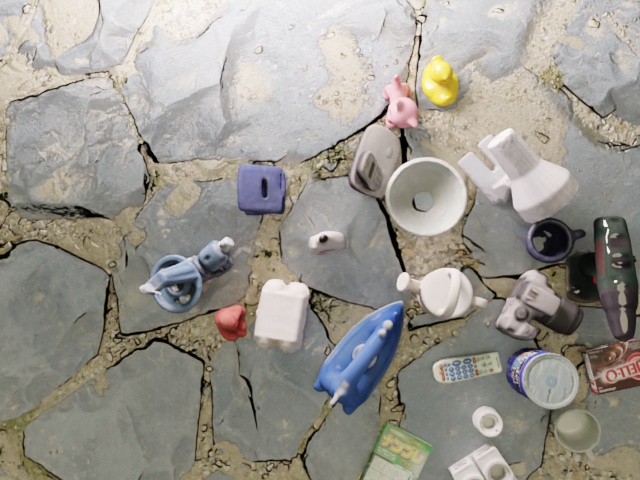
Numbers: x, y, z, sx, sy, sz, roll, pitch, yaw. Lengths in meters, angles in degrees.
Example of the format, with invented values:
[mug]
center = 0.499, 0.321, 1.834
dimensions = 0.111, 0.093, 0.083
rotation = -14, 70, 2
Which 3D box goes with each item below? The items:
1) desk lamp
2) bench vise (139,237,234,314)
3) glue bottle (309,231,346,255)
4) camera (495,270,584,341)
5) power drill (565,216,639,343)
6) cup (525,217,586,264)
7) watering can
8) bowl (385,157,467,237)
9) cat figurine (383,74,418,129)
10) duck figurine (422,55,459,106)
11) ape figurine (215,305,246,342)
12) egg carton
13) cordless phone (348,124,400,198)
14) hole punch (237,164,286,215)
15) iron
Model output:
[desk lamp]
center = 0.385, -0.129, 1.130
dimensions = 0.118, 0.213, 0.203
rotation = -42, 82, 0
[bench vise]
center = -0.278, 0.059, 1.164
dimensions = 0.121, 0.220, 0.207
rotation = 33, 88, 8
[glue bottle]
center = 0.011, 0.004, 1.169
dimensions = 0.078, 0.173, 0.037
rotation = -14, 83, 4
[camera]
center = 0.448, 0.149, 1.154
dimensions = 0.136, 0.101, 0.143
rotation = 30, 87, 7
[power drill]
center = 0.543, 0.074, 1.099
dimensions = 0.075, 0.208, 0.230
rotation = 0, 84, 5
[cup]
center = 0.471, 0.002, 1.170
dimensions = 0.117, 0.095, 0.092
rotation = -14, 83, 3
[watering can]
center = 0.241, 0.106, 1.128
dimensions = 0.172, 0.194, 0.101
rotation = -8, 83, 4
[bowl]
center = 0.222, -0.086, 1.210
dimensions = 0.167, 0.075, 0.167
rotation = 0, 84, 5
[cat figurine]
center = 0.171, -0.287, 1.213
dimensions = 0.067, 0.118, 0.128
rotation = -9, 83, 4
[duck figurine]
center = 0.261, -0.345, 1.227
dimensions = 0.077, 0.086, 0.104
rotation = -17, 83, 3
[ape figurine]
center = -0.190, 0.173, 1.209
dimensions = 0.076, 0.092, 0.078
rotation = 33, 88, 8
[egg carton]
center = -0.081, 0.161, 1.213
dimensions = 0.107, 0.069, 0.150
rotation = 7, 85, 6
[cordless phone]
center = 0.111, -0.171, 1.172
dimensions = 0.094, 0.185, 0.148
rotation = 14, 85, 7
[hole punch]
center = -0.124, -0.110, 1.233
dimensions = 0.101, 0.091, 0.109
rotation = -2, 84, 5
[iron]
center = 0.094, 0.228, 1.155
dimensions = 0.118, 0.141, 0.258
rotation = 35, 88, 8
